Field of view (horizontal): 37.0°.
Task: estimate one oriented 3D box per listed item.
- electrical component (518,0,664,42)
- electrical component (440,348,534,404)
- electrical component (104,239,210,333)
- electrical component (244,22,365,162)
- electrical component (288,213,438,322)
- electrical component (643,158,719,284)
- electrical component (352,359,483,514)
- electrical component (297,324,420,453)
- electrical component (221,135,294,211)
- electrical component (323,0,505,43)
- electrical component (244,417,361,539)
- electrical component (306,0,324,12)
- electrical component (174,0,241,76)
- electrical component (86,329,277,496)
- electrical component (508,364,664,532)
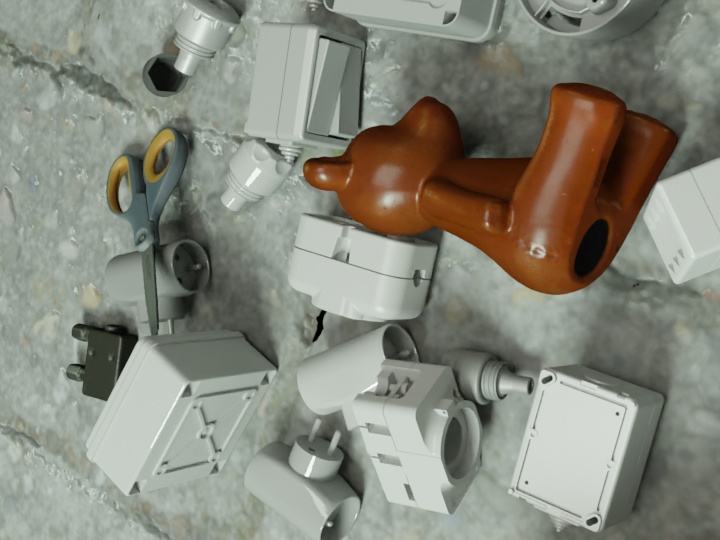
[{"bbox_3d":[0.139,-0.188,0.648,0.099,0.064,0.099,-1,88,35],"label":"electrical component"},{"bbox_3d":[0.083,0.071,0.699,0.061,0.035,0.035,7,93,32],"label":"electrical component"},{"bbox_3d":[-0.161,0.021,0.862,0.077,0.044,0.079,-11,83,34],"label":"electrical component"},{"bbox_3d":[-0.037,-0.124,0.770,0.061,0.062,0.096,11,95,34],"label":"electrical component"},{"bbox_3d":[0.000,0.000,0.746,0.095,0.054,0.059,17,99,34],"label":"electrical component"},{"bbox_3d":[0.207,-0.033,0.602,0.077,0.065,0.047,-22,75,3],"label":"electrical component"},{"bbox_3d":[0.042,0.108,0.694,0.056,0.050,0.089,4,127,35],"label":"electrical component"},{"bbox_3d":[0.004,0.087,0.748,0.077,0.043,0.079,-24,76,32],"label":"electrical component"},{"bbox_3d":[-0.081,-0.071,0.810,0.062,0.043,0.043,-47,64,26],"label":"electrical component"},{"bbox_3d":[0.040,-0.199,0.721,0.113,0.057,0.078,17,99,34],"label":"electrical component"},{"bbox_3d":[-0.036,0.145,0.773,0.077,0.043,0.079,30,105,31],"label":"electrical component"},{"bbox_3d":[-0.031,-0.235,0.768,0.062,0.061,0.096,14,97,34],"label":"electrical component"},{"bbox_3d":[-0.126,-0.183,0.843,0.048,0.048,0.062,43,116,28],"label":"electrical component"},{"bbox_3d":[-0.132,0.104,0.802,0.056,0.109,0.108,39,110,26],"label":"electrical component"},{"bbox_3d":[0.136,0.110,0.645,0.062,0.061,0.096,19,99,33],"label":"electrical component"}]
